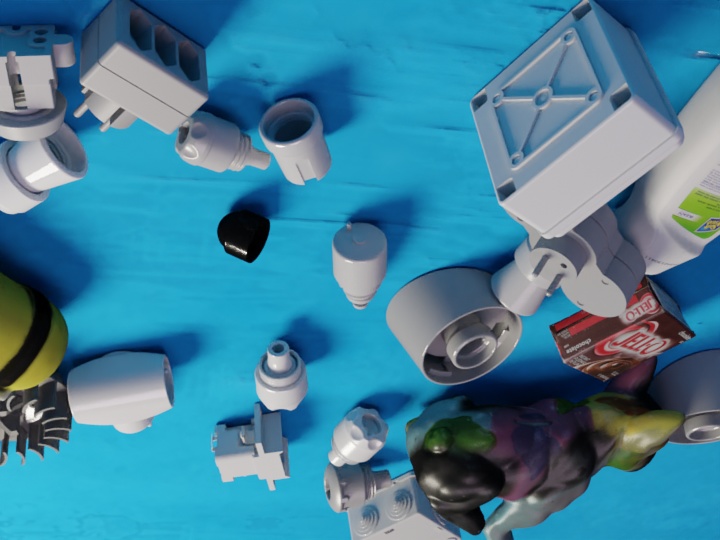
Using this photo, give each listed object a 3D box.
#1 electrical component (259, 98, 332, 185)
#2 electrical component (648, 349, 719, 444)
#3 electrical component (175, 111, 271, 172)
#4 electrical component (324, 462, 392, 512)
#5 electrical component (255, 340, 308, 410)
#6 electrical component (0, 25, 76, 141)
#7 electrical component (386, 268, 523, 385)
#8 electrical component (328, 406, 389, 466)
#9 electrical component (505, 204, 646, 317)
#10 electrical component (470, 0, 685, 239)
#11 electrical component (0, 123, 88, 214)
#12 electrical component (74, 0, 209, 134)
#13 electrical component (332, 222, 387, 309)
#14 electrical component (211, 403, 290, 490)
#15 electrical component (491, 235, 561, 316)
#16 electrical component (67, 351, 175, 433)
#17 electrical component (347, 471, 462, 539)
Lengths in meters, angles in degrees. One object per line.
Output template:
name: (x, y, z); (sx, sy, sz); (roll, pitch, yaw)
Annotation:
electrical component: (-0.041, -0.083, 0.704); (0.040, 0.040, 0.046); (-16, 145, 5)
electrical component: (0.323, 0.124, 1.015); (0.099, 0.064, 0.099); (-2, 151, -1)
electrical component: (-0.087, -0.080, 0.701); (0.061, 0.035, 0.035); (17, 132, -31)
electrical component: (-0.001, 0.205, 1.033); (0.062, 0.048, 0.048); (-7, 139, -16)
electrical component: (-0.065, 0.083, 0.882); (0.043, 0.043, 0.062); (-6, 137, -5)
electrical component: (-0.200, -0.110, 0.634); (0.066, 0.048, 0.055); (-4, 131, -8)
electrical component: (0.079, 0.044, 0.872); (0.099, 0.064, 0.099); (-16, 138, -15)
electrical component: (-0.006, 0.155, 0.976); (0.043, 0.043, 0.062); (18, 133, -29)
electrical component: (0.144, -0.015, 0.762); (0.052, 0.073, 0.138); (-5, 131, 51)
electrical component: (0.132, -0.095, 0.675); (0.056, 0.108, 0.109); (29, 125, -33)
electrical component: (-0.208, -0.066, 0.682); (0.055, 0.045, 0.045); (-27, 136, 18)
electrical component: (-0.141, -0.111, 0.645); (0.077, 0.047, 0.066); (-37, 134, 28)
electrical component: (0.000, 0.000, 0.804); (0.040, 0.040, 0.078); (-6, 139, -5)
electrical component: (-0.098, 0.161, 0.963); (0.064, 0.042, 0.081); (-8, 138, -1)
electrical component: (0.135, 0.002, 0.832); (0.045, 0.045, 0.055); (16, 132, -27)
electrical component: (-0.190, 0.107, 0.880); (0.077, 0.044, 0.079); (-9, 139, -2)
electrical component: (0.045, 0.257, 1.097); (0.100, 0.048, 0.100); (-30, 135, 21)
